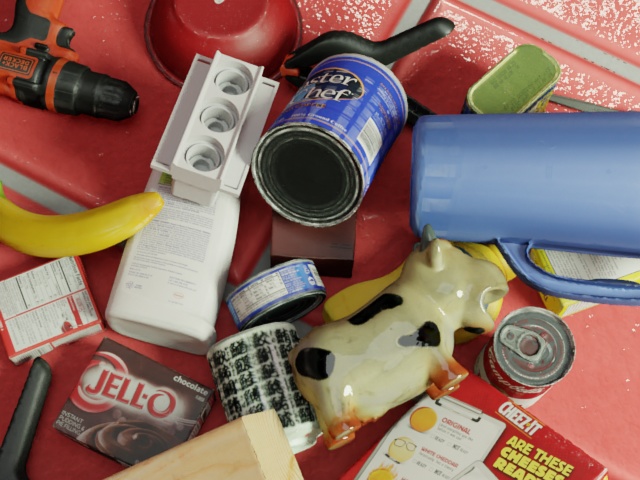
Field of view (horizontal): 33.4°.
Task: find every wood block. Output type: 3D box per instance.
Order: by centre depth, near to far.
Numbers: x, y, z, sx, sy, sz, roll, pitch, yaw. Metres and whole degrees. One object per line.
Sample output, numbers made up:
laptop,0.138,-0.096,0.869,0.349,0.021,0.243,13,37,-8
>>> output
wood block,-0.120,0.215,0.828,0.206,0.090,0.090,-25,79,11

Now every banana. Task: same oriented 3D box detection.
banana,-0.231,-0.017,0.951,0.198,0.037,0.069,6,82,24

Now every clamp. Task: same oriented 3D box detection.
clamp,-0.290,0.215,0.890,0.164,0.036,0.210,-14,71,-7
clamp,0.050,-0.152,1.027,0.172,0.120,0.039,1,28,18

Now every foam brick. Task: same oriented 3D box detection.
foam brick,-0.006,0.001,0.975,0.078,0.051,0.053,5,70,-1

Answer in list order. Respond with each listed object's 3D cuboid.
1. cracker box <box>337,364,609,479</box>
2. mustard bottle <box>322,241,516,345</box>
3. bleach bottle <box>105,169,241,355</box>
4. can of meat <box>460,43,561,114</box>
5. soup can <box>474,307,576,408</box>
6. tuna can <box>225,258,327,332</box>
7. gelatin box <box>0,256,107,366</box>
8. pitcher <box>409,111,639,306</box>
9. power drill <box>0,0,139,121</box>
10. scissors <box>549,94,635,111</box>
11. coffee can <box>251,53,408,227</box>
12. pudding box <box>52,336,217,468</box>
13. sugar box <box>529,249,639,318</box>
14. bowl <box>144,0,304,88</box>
cracker box,0.102,0.227,0.854,0.213,0.072,0.164,-41,47,-16
mustard bottle,0.105,0.052,0.957,0.191,0.058,0.096,-30,73,-13
bleach bottle,-0.112,-0.028,0.977,0.102,0.068,0.250,14,67,2
can of meat,0.177,-0.128,1.015,0.102,0.084,0.057,-42,76,-16
soup can,0.173,0.104,0.916,0.068,0.102,0.068,1,69,-2
tuna can,-0.038,0.051,0.937,0.086,0.086,0.034,-23,74,-11
gelatin box,-0.245,0.061,0.954,0.089,0.030,0.073,-22,70,-11
pitcher,0.199,-0.040,0.917,0.243,0.145,0.149,2,29,6
power drill,-0.243,-0.212,1.043,0.184,0.057,0.187,15,69,4
scissors,0.315,-0.100,1.042,0.201,0.016,0.096,4,59,0
coffee can,0.011,-0.091,0.954,0.103,0.103,0.140,23,39,6
pudding box,-0.159,0.148,0.920,0.113,0.039,0.090,25,70,7
sugar box,0.279,0.001,0.990,0.176,0.048,0.093,-17,68,-12
bowl,-0.096,-0.224,1.056,0.162,0.055,0.162,1,69,-2
